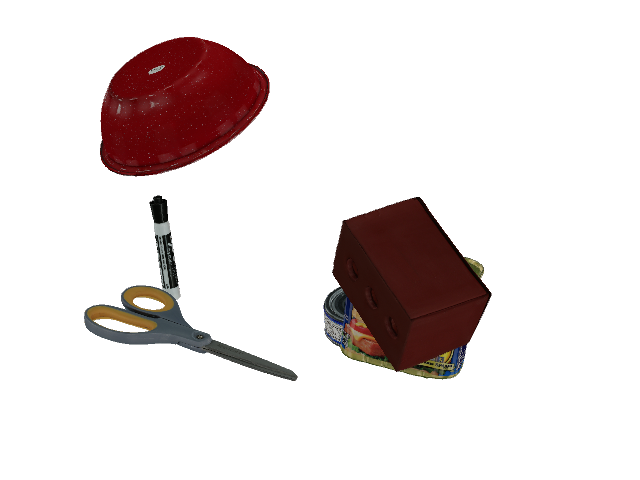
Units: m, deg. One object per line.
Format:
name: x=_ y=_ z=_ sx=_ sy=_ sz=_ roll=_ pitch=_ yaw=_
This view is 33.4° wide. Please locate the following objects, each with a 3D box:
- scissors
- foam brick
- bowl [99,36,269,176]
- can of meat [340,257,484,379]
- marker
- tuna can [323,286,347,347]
scissors: x=-0.111 y=0.080 z=0.965 sx=0.202 sy=0.016 sz=0.096 roll=11 pitch=28 yaw=5
foam brick: x=0.050 y=0.024 z=0.605 sx=0.051 sy=0.078 sz=0.053 roll=-19 pitch=-34 yaw=-23
bowl: x=-0.127 y=-0.125 z=0.910 sx=0.162 sy=0.055 sz=0.162 roll=-17 pitch=37 yaw=13
can of meat: x=0.068 y=0.053 z=0.822 sx=0.102 sy=0.084 sz=0.057 roll=13 pitch=24 yaw=16
marker: x=-0.171 y=0.008 z=1.173 sx=0.020 sy=0.121 sz=0.020 roll=-4 pitch=22 yaw=2
tuna can: x=0.046 y=0.077 z=1.103 sx=0.086 sy=0.034 sz=0.086 roll=-4 pitch=28 yaw=2
